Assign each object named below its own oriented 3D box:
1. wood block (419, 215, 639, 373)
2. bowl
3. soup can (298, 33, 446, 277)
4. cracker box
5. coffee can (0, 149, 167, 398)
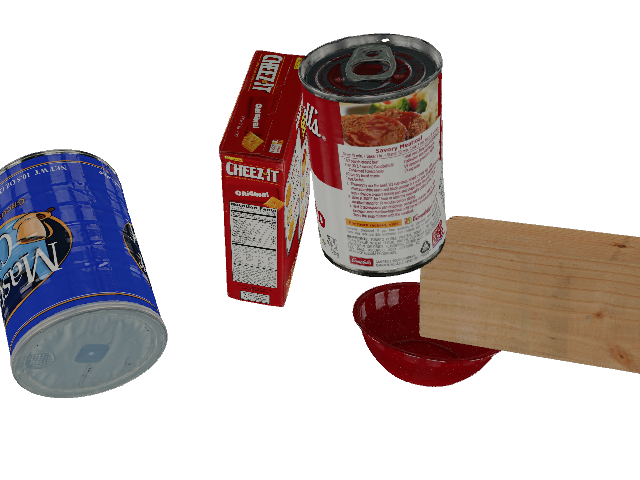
[{"bbox_3d":[0.195,0.041,0.893,0.206,0.090,0.090,8,18,25],"label":"wood block"},{"bbox_3d":[0.110,0.104,1.104,0.162,0.055,0.162,6,25,-3],"label":"bowl"},{"bbox_3d":[0.028,-0.042,0.527,0.068,0.102,0.068,-5,35,3],"label":"soup can"},{"bbox_3d":[-0.055,-0.062,1.110,0.072,0.164,0.214,8,-43,5],"label":"cracker box"},{"bbox_3d":[-0.173,0.022,0.737,0.102,0.140,0.103,-16,-34,-11],"label":"coffee can"}]
